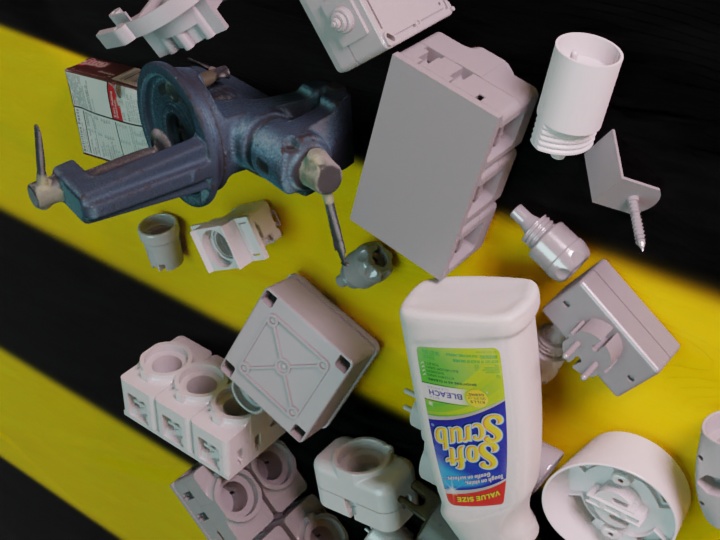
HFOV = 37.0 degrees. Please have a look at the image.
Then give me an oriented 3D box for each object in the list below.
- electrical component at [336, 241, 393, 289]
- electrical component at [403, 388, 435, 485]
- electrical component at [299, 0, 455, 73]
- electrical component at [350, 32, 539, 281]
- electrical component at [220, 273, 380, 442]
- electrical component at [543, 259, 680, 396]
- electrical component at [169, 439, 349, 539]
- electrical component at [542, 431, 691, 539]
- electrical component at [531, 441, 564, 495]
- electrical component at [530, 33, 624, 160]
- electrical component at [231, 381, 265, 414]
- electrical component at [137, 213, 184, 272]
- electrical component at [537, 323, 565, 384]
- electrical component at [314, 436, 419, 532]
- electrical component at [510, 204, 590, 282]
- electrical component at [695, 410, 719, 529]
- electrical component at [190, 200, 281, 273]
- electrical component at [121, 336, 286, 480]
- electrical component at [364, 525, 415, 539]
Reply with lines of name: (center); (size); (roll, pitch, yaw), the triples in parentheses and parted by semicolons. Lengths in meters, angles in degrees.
electrical component: (0.000, 0.000, 0.906); (0.035, 0.035, 0.061); (56, 141, -3)
electrical component: (0.068, 0.123, 0.915); (0.074, 0.052, 0.138); (23, 130, 30)
electrical component: (0.005, -0.178, 0.731); (0.061, 0.096, 0.061); (-18, 105, 48)
electrical component: (0.059, -0.082, 0.774); (0.089, 0.062, 0.150); (35, 136, 20)
electrical component: (-0.055, 0.079, 0.974); (0.109, 0.056, 0.108); (40, 120, 14)
electrical component: (0.167, 0.050, 0.754); (0.083, 0.076, 0.047); (50, 139, 4)
electrical component: (-0.095, 0.263, 1.121); (0.186, 0.105, 0.060); (55, 139, -3)
electrical component: (0.198, 0.174, 0.821); (0.099, 0.064, 0.099); (23, 131, 30)
electrical component: (0.132, 0.150, 0.880); (0.055, 0.045, 0.045); (38, 137, 17)
electrical component: (0.138, -0.107, 0.698); (0.043, 0.043, 0.081); (31, 134, 23)
electrical component: (-0.092, 0.108, 1.049); (0.066, 0.055, 0.048); (39, 137, 16)
electrical component: (-0.196, -0.027, 1.065); (0.040, 0.040, 0.046); (21, 136, 32)
electrical component: (0.142, 0.057, 0.815); (0.035, 0.035, 0.061); (39, 134, 16)
electrical component: (0.005, 0.199, 1.024); (0.095, 0.054, 0.059); (15, 126, 36)
electrical component: (0.133, -0.022, 0.769); (0.061, 0.035, 0.035); (46, 139, 12)
electrical component: (0.277, 0.144, 0.743); (0.079, 0.043, 0.077); (12, 125, 37)
electrical component: (-0.109, -0.031, 0.962); (0.081, 0.064, 0.042); (-5, 115, 45)
electrical component: (-0.161, 0.135, 1.105); (0.150, 0.089, 0.061); (25, 132, 28)
electrical component: (0.039, 0.274, 1.055); (0.078, 0.040, 0.040); (42, 138, 13)
